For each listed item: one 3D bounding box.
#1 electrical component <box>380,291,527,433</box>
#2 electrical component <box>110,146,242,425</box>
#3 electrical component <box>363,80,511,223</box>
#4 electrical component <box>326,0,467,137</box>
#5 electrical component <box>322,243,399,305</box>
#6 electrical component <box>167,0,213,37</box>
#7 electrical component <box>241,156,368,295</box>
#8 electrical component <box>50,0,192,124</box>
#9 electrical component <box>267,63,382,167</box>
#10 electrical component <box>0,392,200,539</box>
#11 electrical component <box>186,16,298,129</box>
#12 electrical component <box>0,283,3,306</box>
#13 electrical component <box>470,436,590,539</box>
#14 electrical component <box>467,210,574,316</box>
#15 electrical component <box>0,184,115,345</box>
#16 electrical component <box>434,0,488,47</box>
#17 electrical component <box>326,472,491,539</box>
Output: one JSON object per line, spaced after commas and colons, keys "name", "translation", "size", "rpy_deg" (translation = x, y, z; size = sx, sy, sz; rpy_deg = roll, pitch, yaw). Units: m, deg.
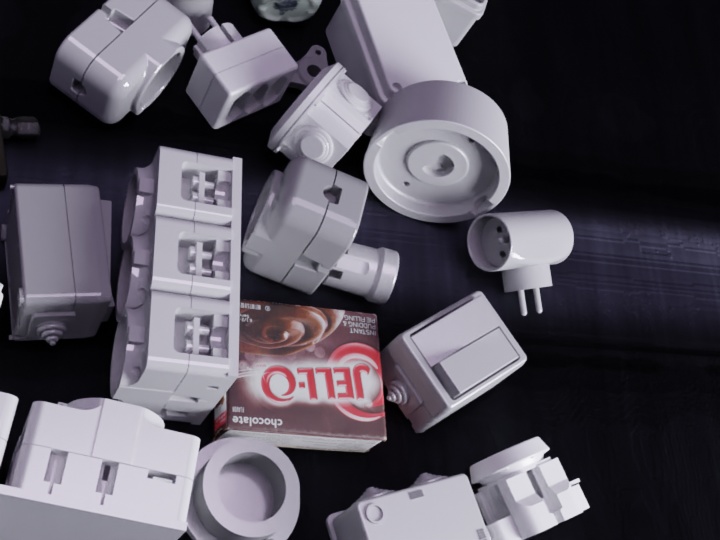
{"name": "electrical component", "translation": [0.058, 0.064, 0.744], "size": [0.096, 0.061, 0.061], "rpy_deg": [-27, 77, -33]}
{"name": "electrical component", "translation": [-0.117, 0.010, 0.675], "size": [0.062, 0.089, 0.150], "rpy_deg": [9, 61, -20]}
{"name": "electrical component", "translation": [0.060, -0.093, 0.804], "size": [0.108, 0.108, 0.060], "rpy_deg": [21, 51, -13]}
{"name": "electrical component", "translation": [0.029, -0.169, 0.858], "size": [0.078, 0.057, 0.113], "rpy_deg": [-8, 67, -28]}
{"name": "electrical component", "translation": [0.000, 0.000, 0.765], "size": [0.046, 0.040, 0.040], "rpy_deg": [15, 58, -11]}
{"name": "electrical component", "translation": [-0.125, -0.212, 0.805], "size": [0.044, 0.065, 0.044], "rpy_deg": [11, 60, -19]}
{"name": "electrical component", "translation": [-0.041, -0.031, 0.728], "size": [0.059, 0.095, 0.053], "rpy_deg": [22, 57, -13]}
{"name": "electrical component", "translation": [-0.165, -0.152, 0.762], "size": [0.059, 0.053, 0.095], "rpy_deg": [37, 55, -3]}
{"name": "electrical component", "translation": [-0.026, -0.108, 0.787], "size": [0.051, 0.080, 0.080], "rpy_deg": [40, 55, -7]}
{"name": "electrical component", "translation": [-0.191, 0.106, 0.580], "size": [0.186, 0.105, 0.060], "rpy_deg": [16, 58, -16]}
{"name": "electrical component", "translation": [-0.098, -0.156, 0.798], "size": [0.066, 0.047, 0.076], "rpy_deg": [-30, 79, -34]}
{"name": "electrical component", "translation": [-0.242, 0.027, 0.604], "size": [0.062, 0.096, 0.061], "rpy_deg": [33, 54, -6]}
{"name": "electrical component", "translation": [0.109, 0.148, 0.725], "size": [0.078, 0.058, 0.057], "rpy_deg": [-16, 74, -30]}
{"name": "electrical component", "translation": [0.125, -0.005, 0.820], "size": [0.077, 0.043, 0.079], "rpy_deg": [-6, 87, -43]}
{"name": "electrical component", "translation": [-0.185, 0.001, 0.666], "size": [0.061, 0.061, 0.096], "rpy_deg": [-1, 64, -25]}
{"name": "electrical component", "translation": [0.060, -0.265, 0.924], "size": [0.109, 0.056, 0.108], "rpy_deg": [26, 56, -10]}
{"name": "electrical component", "translation": [0.037, 0.182, 0.679], "size": [0.100, 0.048, 0.099], "rpy_deg": [-9, 68, -28]}
